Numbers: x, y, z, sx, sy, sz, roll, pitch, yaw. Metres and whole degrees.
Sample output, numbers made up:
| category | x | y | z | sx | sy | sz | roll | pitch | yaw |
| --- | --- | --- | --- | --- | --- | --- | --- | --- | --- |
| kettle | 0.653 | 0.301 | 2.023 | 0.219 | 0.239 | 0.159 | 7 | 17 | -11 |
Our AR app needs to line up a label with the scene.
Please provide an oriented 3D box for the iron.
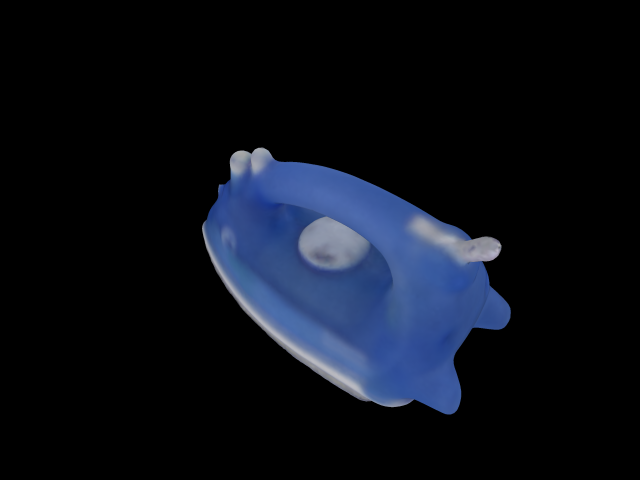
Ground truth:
| category | x | y | z | sx | sy | sz | roll | pitch | yaw |
| --- | --- | --- | --- | --- | --- | --- | --- | --- | --- |
| iron | 0.004 | 0.001 | 0.400 | 0.257 | 0.141 | 0.119 | 27 | 53 | 22 |
